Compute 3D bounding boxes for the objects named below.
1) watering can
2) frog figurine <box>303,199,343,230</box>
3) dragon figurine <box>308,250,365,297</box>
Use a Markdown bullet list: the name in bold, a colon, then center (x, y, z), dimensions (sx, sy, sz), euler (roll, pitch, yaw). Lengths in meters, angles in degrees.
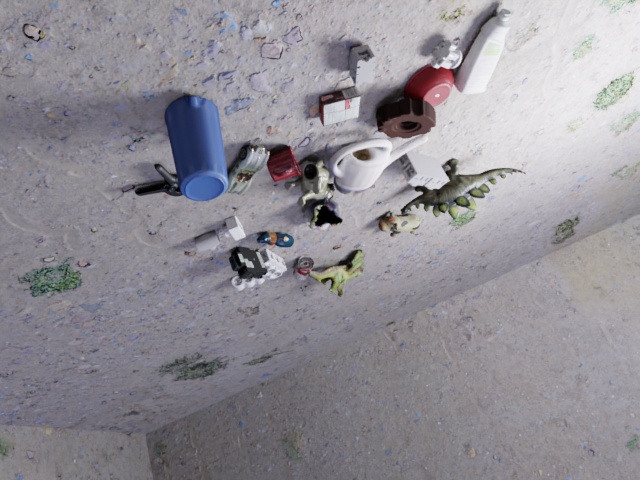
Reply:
- **watering can**: center (0.176, -0.251, 1.669), dimensions (0.349, 0.106, 0.219), euler (-12, 152, -25)
- **frog figurine**: center (0.006, -0.094, 1.863), dimensions (0.138, 0.122, 0.160), euler (-29, -171, -4)
- **dragon figurine**: center (0.101, 0.127, 2.331), dimensions (0.243, 0.124, 0.405), euler (-47, 155, 0)
